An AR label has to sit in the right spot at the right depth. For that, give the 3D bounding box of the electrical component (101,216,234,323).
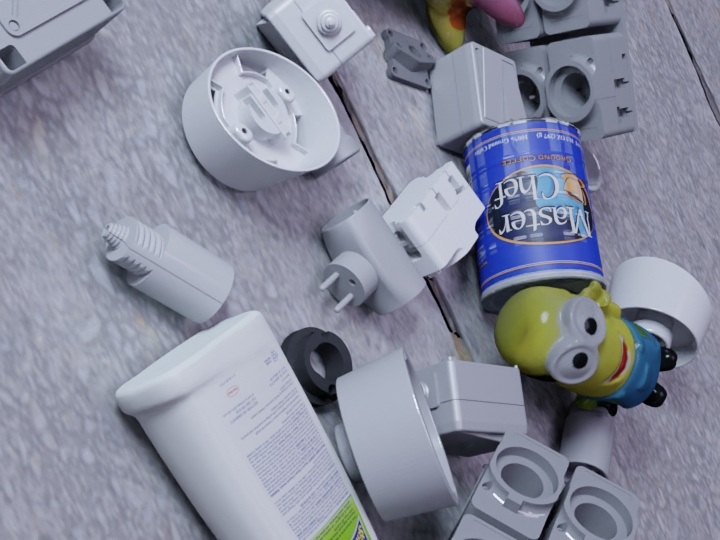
[{"bbox_3d":[-0.122,-0.005,0.660,0.081,0.043,0.043,34,52,-31],"label":"electrical component"}]

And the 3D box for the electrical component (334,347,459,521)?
[{"bbox_3d":[0.018,0.111,0.703,0.108,0.060,0.108,-20,90,-86],"label":"electrical component"}]

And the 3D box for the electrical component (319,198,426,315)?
[{"bbox_3d":[0.000,0.000,0.782,0.079,0.043,0.077,-44,105,-37],"label":"electrical component"}]

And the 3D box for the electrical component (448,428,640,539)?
[{"bbox_3d":[0.109,0.193,0.698,0.105,0.060,0.186,28,36,9],"label":"electrical component"}]

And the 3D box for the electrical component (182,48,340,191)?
[{"bbox_3d":[-0.070,-0.104,0.740,0.099,0.064,0.099,20,60,-39],"label":"electrical component"}]

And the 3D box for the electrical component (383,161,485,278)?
[{"bbox_3d":[0.055,-0.034,0.847,0.055,0.050,0.089,53,44,-15],"label":"electrical component"}]

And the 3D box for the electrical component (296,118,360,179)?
[{"bbox_3d":[-0.029,-0.097,0.799,0.046,0.040,0.040,57,43,-4],"label":"electrical component"}]

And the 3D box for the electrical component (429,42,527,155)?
[{"bbox_3d":[0.104,-0.154,0.940,0.062,0.061,0.096,13,64,-42],"label":"electrical component"}]

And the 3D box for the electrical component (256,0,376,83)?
[{"bbox_3d":[-0.035,-0.176,0.785,0.061,0.061,0.096,51,3,-17],"label":"electrical component"}]

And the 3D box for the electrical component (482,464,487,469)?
[{"bbox_3d":[0.111,0.181,0.813,0.066,0.047,0.076,-10,80,-47],"label":"electrical component"}]

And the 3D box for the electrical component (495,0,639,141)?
[{"bbox_3d":[0.179,-0.209,0.973,0.060,0.105,0.186,-16,100,-40],"label":"electrical component"}]

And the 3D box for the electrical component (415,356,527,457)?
[{"bbox_3d":[0.070,0.103,0.794,0.096,0.062,0.061,11,66,-42],"label":"electrical component"}]

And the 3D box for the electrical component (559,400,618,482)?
[{"bbox_3d":[0.196,0.140,0.919,0.043,0.043,0.081,41,48,-26],"label":"electrical component"}]

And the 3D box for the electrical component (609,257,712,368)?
[{"bbox_3d":[0.276,0.043,1.005,0.099,0.099,0.064,45,53,-23],"label":"electrical component"}]

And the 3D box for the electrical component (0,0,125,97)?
[{"bbox_3d":[-0.213,-0.167,0.628,0.108,0.056,0.108,54,44,-13],"label":"electrical component"}]

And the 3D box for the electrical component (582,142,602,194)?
[{"bbox_3d":[0.195,-0.090,1.016,0.055,0.047,0.055,20,59,-39],"label":"electrical component"}]
